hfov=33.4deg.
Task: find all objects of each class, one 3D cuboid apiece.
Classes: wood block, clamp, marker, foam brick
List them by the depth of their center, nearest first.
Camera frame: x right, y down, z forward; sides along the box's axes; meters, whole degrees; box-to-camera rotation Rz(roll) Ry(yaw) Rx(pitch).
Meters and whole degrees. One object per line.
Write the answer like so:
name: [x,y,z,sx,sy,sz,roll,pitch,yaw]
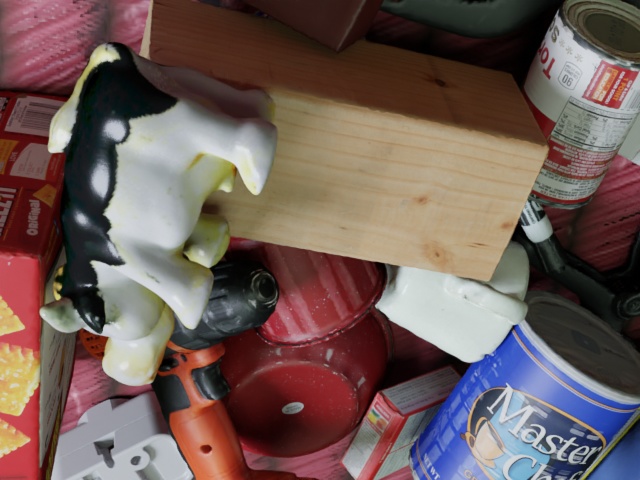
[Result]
foam brick: [-0.004,-0.142,0.559,0.078,0.053,0.051,30,119,7]
wood block: [0.003,-0.054,0.572,0.206,0.091,0.090,10,123,-13]
clamp: [0.125,-0.172,0.582,0.210,0.036,0.164,-7,124,1]
marker: [0.128,-0.029,0.679,0.020,0.020,0.121,-26,110,11]
clamp: [0.202,0.035,0.743,0.120,0.039,0.171,-12,120,9]

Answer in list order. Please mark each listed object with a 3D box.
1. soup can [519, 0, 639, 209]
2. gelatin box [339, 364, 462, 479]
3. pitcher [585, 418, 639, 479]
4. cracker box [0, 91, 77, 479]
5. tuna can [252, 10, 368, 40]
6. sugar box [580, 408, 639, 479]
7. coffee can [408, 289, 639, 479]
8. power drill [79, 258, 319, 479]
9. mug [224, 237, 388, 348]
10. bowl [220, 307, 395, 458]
soup can: [0.145,-0.077,0.597,0.068,0.068,0.102,8,133,-14]
gelatin box: [0.063,0.133,0.773,0.089,0.030,0.073,-13,138,-46]
pitcher: [0.252,0.222,0.826,0.149,0.145,0.243,23,122,-16]
cracker box: [-0.182,0.045,0.616,0.072,0.164,0.214,6,124,-8]
tuna can: [-0.010,-0.095,0.620,0.086,0.034,0.086,-4,126,-5]
sugar box: [0.162,0.160,0.823,0.093,0.048,0.176,21,123,-20]
coffee can: [0.138,0.118,0.709,0.102,0.103,0.140,21,116,-22]
power drill: [-0.058,0.102,0.661,0.185,0.057,0.187,-15,104,50]
mug: [-0.004,0.001,0.659,0.117,0.093,0.081,-25,120,3]
bowl: [-0.022,0.101,0.747,0.162,0.055,0.162,-4,126,-6]
